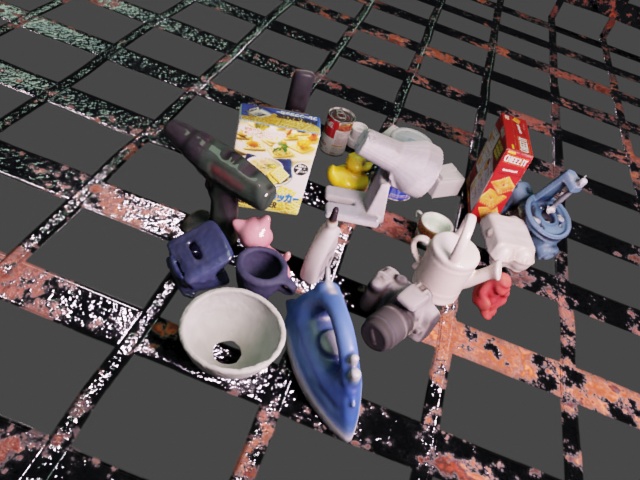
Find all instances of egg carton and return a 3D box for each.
[{"bbox_3d":[0.418,0.002,1.291,0.107,0.069,0.150,9,43,-11],"label":"egg carton"}]

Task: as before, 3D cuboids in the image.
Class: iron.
[{"bbox_3d":[0.026,0.173,0.917,0.119,0.141,0.257,-2,46,-22],"label":"iron"}]

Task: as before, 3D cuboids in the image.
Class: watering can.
[{"bbox_3d":[0.265,0.031,1.112,0.173,0.194,0.101,11,43,-9],"label":"watering can"}]

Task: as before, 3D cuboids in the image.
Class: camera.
[{"bbox_3d":[0.129,0.127,1.032,0.143,0.101,0.137,41,47,22],"label":"camera"}]

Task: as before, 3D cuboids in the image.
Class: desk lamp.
[{"bbox_3d":[0.132,-0.132,1.218,0.203,0.213,0.118,9,43,-11],"label":"desk lamp"}]

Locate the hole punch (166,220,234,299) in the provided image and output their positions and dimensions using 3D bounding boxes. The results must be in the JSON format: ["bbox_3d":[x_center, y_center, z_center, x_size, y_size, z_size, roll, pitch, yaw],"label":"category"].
[{"bbox_3d":[-0.214,0.032,1.013,0.101,0.091,0.108,-14,52,-31],"label":"hole punch"}]

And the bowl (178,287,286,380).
[{"bbox_3d":[-0.142,0.161,0.918,0.167,0.075,0.167,10,43,-10],"label":"bowl"}]

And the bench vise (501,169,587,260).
[{"bbox_3d":[0.500,-0.091,1.306,0.122,0.220,0.207,-21,55,-35],"label":"bench vise"}]

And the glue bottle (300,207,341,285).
[{"bbox_3d":[0.010,0.004,1.063,0.037,0.173,0.078,31,44,13],"label":"glue bottle"}]

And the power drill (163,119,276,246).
[{"bbox_3d":[-0.197,-0.093,1.062,0.229,0.208,0.076,26,43,7],"label":"power drill"}]

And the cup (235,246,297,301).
[{"bbox_3d":[-0.097,0.079,1.004,0.117,0.095,0.092,29,43,11],"label":"cup"}]

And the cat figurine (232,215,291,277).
[{"bbox_3d":[-0.104,0.010,1.056,0.127,0.118,0.067,37,45,18],"label":"cat figurine"}]

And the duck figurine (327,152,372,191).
[{"bbox_3d":[0.072,-0.166,1.326,0.105,0.086,0.077,7,44,-13],"label":"duck figurine"}]

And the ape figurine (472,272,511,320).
[{"bbox_3d":[0.350,0.102,1.145,0.078,0.092,0.076,0,46,-20],"label":"ape figurine"}]

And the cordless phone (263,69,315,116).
[{"bbox_3d":[-0.091,-0.333,1.367,0.148,0.185,0.094,3,45,-17],"label":"cordless phone"}]
